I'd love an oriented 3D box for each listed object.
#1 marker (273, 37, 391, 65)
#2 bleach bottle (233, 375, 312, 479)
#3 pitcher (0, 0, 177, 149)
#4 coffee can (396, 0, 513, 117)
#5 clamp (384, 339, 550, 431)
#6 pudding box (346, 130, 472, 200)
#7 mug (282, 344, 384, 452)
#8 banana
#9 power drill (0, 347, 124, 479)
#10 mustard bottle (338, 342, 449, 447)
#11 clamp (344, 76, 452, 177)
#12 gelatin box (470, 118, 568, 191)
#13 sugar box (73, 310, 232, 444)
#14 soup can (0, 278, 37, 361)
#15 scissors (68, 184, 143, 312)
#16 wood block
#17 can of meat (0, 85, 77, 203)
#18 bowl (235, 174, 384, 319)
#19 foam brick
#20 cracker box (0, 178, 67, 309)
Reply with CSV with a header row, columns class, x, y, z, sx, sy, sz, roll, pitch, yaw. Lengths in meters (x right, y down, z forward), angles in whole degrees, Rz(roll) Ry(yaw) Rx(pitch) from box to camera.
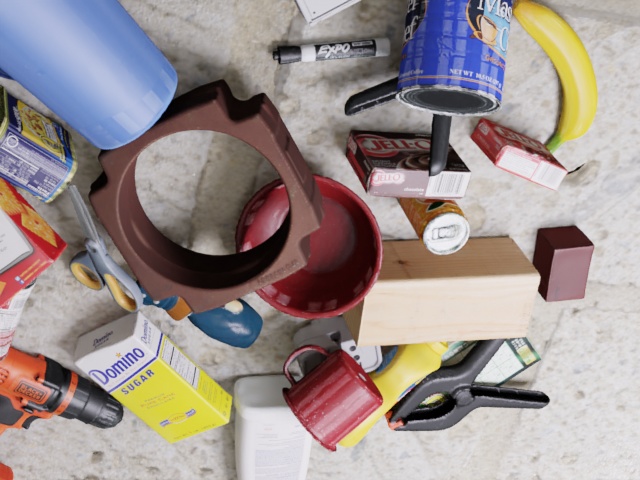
class,x,y,z,sx,sy,sz,roll,pitch,yaw
marker,0.011,-0.192,1.085,0.121,0.020,0.020,-7,123,-11
bleach bottle,-0.067,0.285,1.339,0.102,0.068,0.251,-1,124,-14
pitcher,-0.250,-0.192,0.958,0.145,0.149,0.242,-46,126,-3
coffee can,0.131,-0.200,1.026,0.102,0.103,0.140,10,83,-21
clamp,0.177,0.178,1.334,0.210,0.036,0.164,-18,122,-1
pudding box,0.092,-0.081,1.135,0.113,0.090,0.039,3,122,-18
mug,0.010,0.169,1.205,0.081,0.093,0.117,-41,87,5
banana,0.261,-0.180,1.151,0.069,0.037,0.197,-24,125,-2
power drill,-0.344,0.216,1.223,0.184,0.057,0.188,31,106,-26
mustard bottle,0.088,0.166,1.288,0.058,0.096,0.192,46,103,5
clamp,0.123,-0.151,1.092,0.171,0.039,0.120,-43,88,-4
gelatin box,0.218,-0.095,1.171,0.089,0.073,0.030,19,113,-24
sugar box,-0.189,0.161,1.222,0.093,0.048,0.176,-25,129,25
soup can,-0.345,0.071,1.122,0.068,0.068,0.102,17,115,-24
scissors,-0.241,0.005,1.090,0.016,0.096,0.201,-57,144,-29
wood block,0.135,0.058,1.234,0.206,0.091,0.090,-2,121,-14
can of meat,-0.284,-0.090,1.019,0.083,0.102,0.057,33,107,-32
bowl,-0.008,0.001,1.158,0.162,0.055,0.162,4,107,12
foam brick,0.290,0.028,1.282,0.053,0.051,0.078,-4,122,-12
cracker box,-0.377,-0.015,1.020,0.164,0.072,0.213,-40,101,9
